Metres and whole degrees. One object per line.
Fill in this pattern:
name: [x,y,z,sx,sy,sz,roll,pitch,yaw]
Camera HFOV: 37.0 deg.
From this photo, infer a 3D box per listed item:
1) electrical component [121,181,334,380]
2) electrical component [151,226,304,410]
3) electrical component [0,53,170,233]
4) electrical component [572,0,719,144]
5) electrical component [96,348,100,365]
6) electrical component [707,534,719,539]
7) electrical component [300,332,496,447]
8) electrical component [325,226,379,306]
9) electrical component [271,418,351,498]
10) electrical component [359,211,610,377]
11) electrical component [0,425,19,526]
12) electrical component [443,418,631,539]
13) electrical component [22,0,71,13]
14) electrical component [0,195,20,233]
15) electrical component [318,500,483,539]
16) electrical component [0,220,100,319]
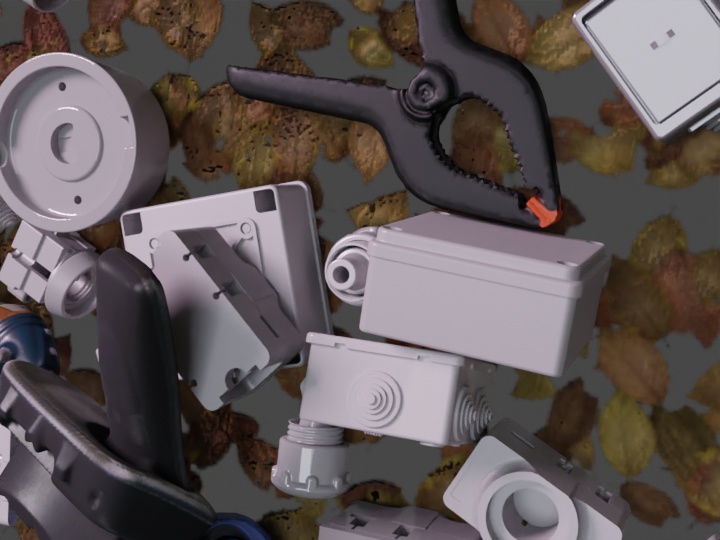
electrical component: [-0.079,0.008,0.652,0.109,0.056,0.108,-8,92,20]
electrical component: [-0.080,0.024,0.592,0.050,0.056,0.089,-42,81,18]
electrical component: [-0.171,-0.079,0.675,0.108,0.060,0.108,2,96,20]
electrical component: [0.162,-0.109,0.551,0.062,0.061,0.096,-36,82,19]
electrical component: [-0.141,0.075,0.689,0.040,0.040,0.078,-16,90,20]
electrical component: [0.202,0.158,0.571,0.062,0.043,0.043,-46,79,17]
electrical component: [0.022,0.068,0.599,0.100,0.100,0.048,7,85,19]
electrical component: [0.000,0.000,0.619,0.048,0.062,0.048,2,96,20]
electrical component: [-0.027,0.104,0.649,0.048,0.048,0.062,6,90,19]
electrical component: [0.069,0.009,0.571,0.109,0.109,0.056,12,102,19]
electrical component: [-0.244,0.119,0.725,0.056,0.050,0.089,6,97,19]
electrical component: [0.098,0.132,0.599,0.089,0.056,0.050,35,105,14]
electrical component: [-0.210,-0.219,0.684,0.077,0.044,0.079,39,107,12]
electrical component: [-0.278,-0.056,0.722,0.100,0.048,0.099,-41,81,18]
electrical component: [0.021,0.221,0.632,0.089,0.062,0.150,8,98,19]
electrical component: [-0.196,0.000,0.700,0.055,0.048,0.066,33,105,22]
